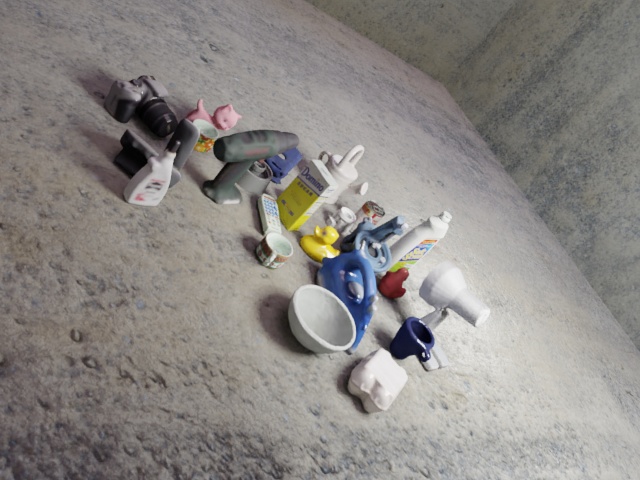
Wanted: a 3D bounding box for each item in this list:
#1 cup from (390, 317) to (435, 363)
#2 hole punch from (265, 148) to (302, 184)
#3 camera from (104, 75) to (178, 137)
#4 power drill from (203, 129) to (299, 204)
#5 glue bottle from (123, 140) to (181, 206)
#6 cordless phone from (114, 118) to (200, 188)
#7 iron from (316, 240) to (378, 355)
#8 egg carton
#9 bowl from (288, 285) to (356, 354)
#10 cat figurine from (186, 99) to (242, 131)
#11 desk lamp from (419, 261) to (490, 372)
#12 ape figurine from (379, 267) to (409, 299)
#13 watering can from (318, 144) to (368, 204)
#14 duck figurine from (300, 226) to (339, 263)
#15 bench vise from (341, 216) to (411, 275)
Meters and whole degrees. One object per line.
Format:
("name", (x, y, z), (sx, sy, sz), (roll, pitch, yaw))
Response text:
("cup", (0.219, 0.257, 1.378), (0.092, 0.094, 0.117), (19, 37, -35))
("hole punch", (-0.118, -0.228, 1.603), (0.109, 0.091, 0.101), (42, 30, -2))
("camera", (-0.408, -0.319, 1.365), (0.136, 0.100, 0.143), (49, 31, 12))
("power drill", (-0.176, -0.181, 1.356), (0.230, 0.208, 0.075), (-9, 57, -54))
("glue bottle", (-0.327, -0.138, 1.158), (0.078, 0.173, 0.037), (1, 50, -49))
("cordless phone", (-0.339, -0.207, 1.220), (0.148, 0.184, 0.094), (40, 30, -5))
("iron", (0.086, 0.126, 1.342), (0.119, 0.141, 0.258), (21, 36, -32))
("egg carton", (0.125, 0.301, 1.236), (0.107, 0.069, 0.151), (47, 30, 8))
("bowl", (-0.009, 0.181, 1.226), (0.168, 0.074, 0.167), (30, 32, -21))
("cat figurine", (-0.276, -0.326, 1.513), (0.128, 0.117, 0.067), (26, 33, -26))
("desk lamp", (0.316, 0.190, 1.461), (0.118, 0.213, 0.203), (1, 50, -49))
("ape figurine", (0.208, 0.111, 1.554), (0.076, 0.092, 0.077), (7, 45, -45))
("watering can", (0.068, -0.200, 1.684), (0.173, 0.193, 0.101), (38, 30, -7))
("duck figurine", (0.013, 0.005, 1.465), (0.105, 0.086, 0.077), (35, 31, -13))
("bench vise", (0.138, -0.010, 1.497), (0.122, 0.219, 0.207), (17, 39, -37))
